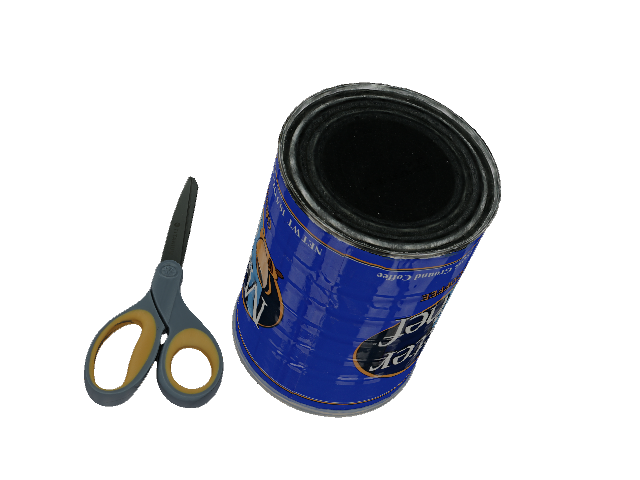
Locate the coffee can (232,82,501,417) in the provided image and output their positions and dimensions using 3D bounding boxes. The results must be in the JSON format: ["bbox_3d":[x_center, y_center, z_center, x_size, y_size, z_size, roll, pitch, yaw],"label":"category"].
[{"bbox_3d":[0.017,0.008,0.524,0.102,0.103,0.140,0,-37,-15],"label":"coffee can"}]

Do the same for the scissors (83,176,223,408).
[{"bbox_3d":[-0.088,0.036,0.724,0.096,0.201,0.016,21,-41,8],"label":"scissors"}]
